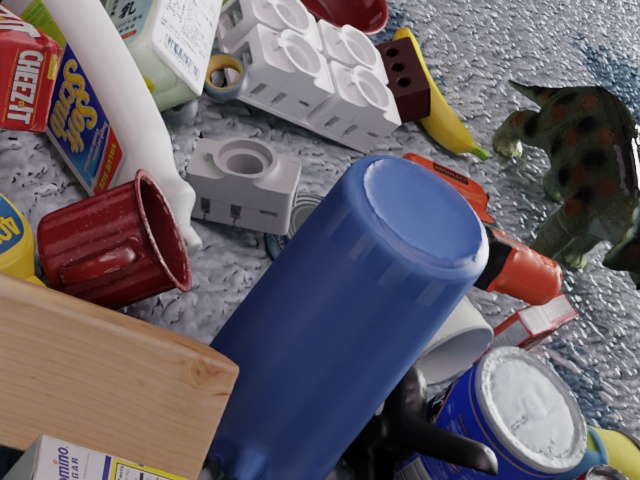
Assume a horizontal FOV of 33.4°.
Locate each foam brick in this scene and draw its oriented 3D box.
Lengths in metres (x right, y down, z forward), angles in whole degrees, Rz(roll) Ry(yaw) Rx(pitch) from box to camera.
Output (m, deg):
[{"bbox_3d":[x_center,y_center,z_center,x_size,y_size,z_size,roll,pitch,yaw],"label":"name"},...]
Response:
[{"bbox_3d":[0.084,-0.171,1.150,0.053,0.051,0.078,-16,59,-3],"label":"foam brick"}]

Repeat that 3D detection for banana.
[{"bbox_3d":[0.121,-0.168,1.211,0.069,0.037,0.198,10,48,-58],"label":"banana"}]

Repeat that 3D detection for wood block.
[{"bbox_3d":[-0.169,0.080,0.666,0.205,0.090,0.091,22,88,-25],"label":"wood block"}]

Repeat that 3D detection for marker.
[{"bbox_3d":[-0.086,-0.157,1.033,0.120,0.020,0.020,-13,64,-46],"label":"marker"}]

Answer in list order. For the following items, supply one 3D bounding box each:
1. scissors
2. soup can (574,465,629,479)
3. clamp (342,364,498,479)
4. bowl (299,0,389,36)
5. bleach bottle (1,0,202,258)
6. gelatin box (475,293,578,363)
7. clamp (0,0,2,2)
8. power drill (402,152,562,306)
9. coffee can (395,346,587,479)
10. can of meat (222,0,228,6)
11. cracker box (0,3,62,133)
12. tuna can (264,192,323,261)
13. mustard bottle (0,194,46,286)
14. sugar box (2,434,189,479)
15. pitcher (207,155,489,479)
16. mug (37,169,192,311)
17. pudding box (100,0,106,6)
[{"bbox_3d":[-0.112,-0.183,0.998,0.096,0.016,0.201,-9,49,9],"label":"scissors"},{"bbox_3d":[0.205,0.235,0.863,0.068,0.102,0.068,23,43,-24],"label":"soup can"},{"bbox_3d":[0.058,0.147,0.791,0.036,0.165,0.210,28,31,-25],"label":"clamp"},{"bbox_3d":[-0.005,-0.269,1.175,0.162,0.055,0.162,23,43,-24],"label":"bowl"},{"bbox_3d":[-0.166,-0.094,0.840,0.067,0.103,0.251,-15,67,-55],"label":"bleach bottle"},{"bbox_3d":[0.192,0.088,1.008,0.089,0.073,0.030,-14,67,-48],"label":"gelatin box"},{"bbox_3d":[-0.298,-0.234,0.888,0.171,0.039,0.120,-6,70,-39],"label":"clamp"},{"bbox_3d":[0.120,-0.018,1.001,0.184,0.057,0.188,25,18,-22],"label":"power drill"},{"bbox_3d":[0.120,0.161,0.825,0.102,0.141,0.103,23,43,-24],"label":"coffee can"},{"bbox_3d":[-0.091,-0.276,1.072,0.057,0.102,0.084,-4,56,-45],"label":"can of meat"},{"bbox_3d":[-0.309,-0.143,0.732,0.213,0.072,0.164,4,22,-37],"label":"cracker box"},{"bbox_3d":[-0.006,0.001,0.947,0.086,0.034,0.086,23,43,-24],"label":"tuna can"},{"bbox_3d":[-0.252,-0.006,0.723,0.191,0.058,0.096,45,36,2],"label":"mustard bottle"},{"bbox_3d":[-0.108,0.179,0.651,0.176,0.093,0.048,21,45,-25],"label":"sugar box"},{"bbox_3d":[0.011,0.053,0.748,0.144,0.243,0.149,-1,49,-39],"label":"pitcher"},{"bbox_3d":[-0.146,0.010,0.744,0.117,0.081,0.093,-87,156,-77],"label":"mug"},{"bbox_3d":[-0.234,-0.278,1.001,0.113,0.039,0.090,25,44,-19],"label":"pudding box"}]
